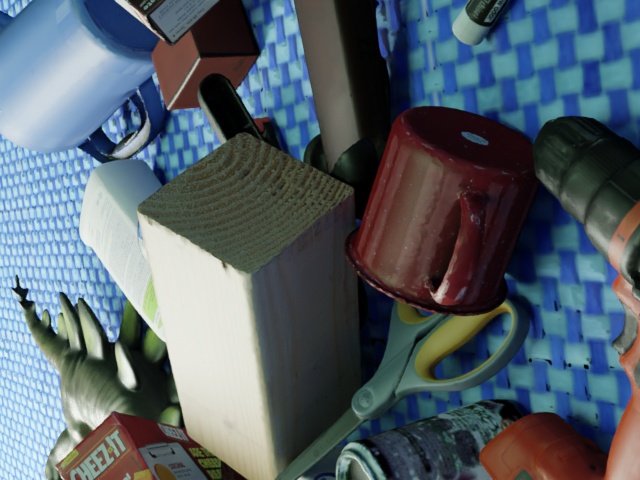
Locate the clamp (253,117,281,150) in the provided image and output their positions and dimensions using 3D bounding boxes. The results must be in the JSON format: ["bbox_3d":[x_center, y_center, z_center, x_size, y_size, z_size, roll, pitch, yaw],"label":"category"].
[{"bbox_3d":[-0.050,-0.004,0.812,0.120,0.039,0.171,-9,86,54],"label":"clamp"}]

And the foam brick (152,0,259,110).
[{"bbox_3d":[-0.090,-0.143,0.826,0.078,0.052,0.051,-44,61,53],"label":"foam brick"}]

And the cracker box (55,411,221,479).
[{"bbox_3d":[-0.083,0.238,0.786,0.072,0.164,0.214,-42,63,6],"label":"cracker box"}]

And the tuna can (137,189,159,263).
[{"bbox_3d":[-0.101,-0.006,0.848,0.034,0.086,0.086,29,122,55],"label":"tuna can"}]

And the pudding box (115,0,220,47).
[{"bbox_3d":[-0.095,-0.203,0.772,0.113,0.039,0.090,-46,43,-1],"label":"pudding box"}]

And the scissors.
[{"bbox_3d":[0.032,0.076,0.633,0.202,0.016,0.096,-32,52,26],"label":"scissors"}]

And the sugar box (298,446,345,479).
[{"bbox_3d":[0.062,0.177,0.620,0.176,0.093,0.048,35,126,50],"label":"sugar box"}]

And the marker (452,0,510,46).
[{"bbox_3d":[0.103,-0.146,0.539,0.020,0.020,0.121,65,146,24],"label":"marker"}]

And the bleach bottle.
[{"bbox_3d":[-0.133,0.039,0.938,0.251,0.067,0.103,52,139,36],"label":"bleach bottle"}]

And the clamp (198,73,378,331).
[{"bbox_3d":[-0.005,0.001,0.687,0.165,0.036,0.210,24,137,51],"label":"clamp"}]

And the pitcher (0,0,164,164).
[{"bbox_3d":[-0.204,-0.163,0.956,0.243,0.149,0.145,-20,66,56],"label":"pitcher"}]

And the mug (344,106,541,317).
[{"bbox_3d":[0.067,-0.013,0.554,0.117,0.093,0.082,-83,9,-62],"label":"mug"}]

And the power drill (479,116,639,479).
[{"bbox_3d":[0.139,0.057,0.495,0.185,0.057,0.188,51,139,39],"label":"power drill"}]

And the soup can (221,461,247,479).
[{"bbox_3d":[-0.042,0.137,0.806,0.069,0.068,0.102,23,117,55],"label":"soup can"}]

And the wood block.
[{"bbox_3d":[-0.036,0.051,0.655,0.091,0.090,0.206,29,142,30],"label":"wood block"}]
